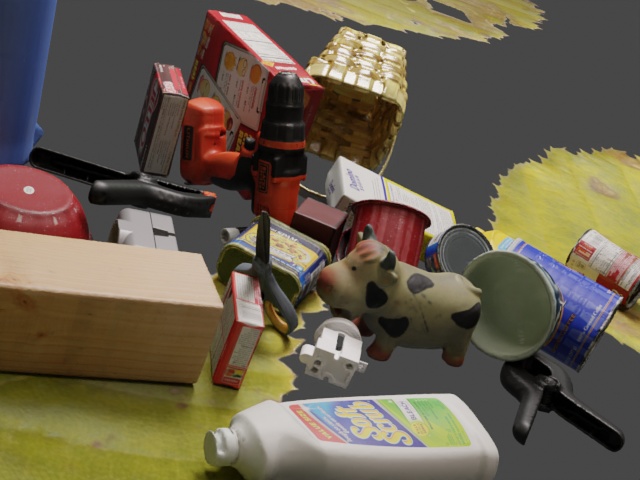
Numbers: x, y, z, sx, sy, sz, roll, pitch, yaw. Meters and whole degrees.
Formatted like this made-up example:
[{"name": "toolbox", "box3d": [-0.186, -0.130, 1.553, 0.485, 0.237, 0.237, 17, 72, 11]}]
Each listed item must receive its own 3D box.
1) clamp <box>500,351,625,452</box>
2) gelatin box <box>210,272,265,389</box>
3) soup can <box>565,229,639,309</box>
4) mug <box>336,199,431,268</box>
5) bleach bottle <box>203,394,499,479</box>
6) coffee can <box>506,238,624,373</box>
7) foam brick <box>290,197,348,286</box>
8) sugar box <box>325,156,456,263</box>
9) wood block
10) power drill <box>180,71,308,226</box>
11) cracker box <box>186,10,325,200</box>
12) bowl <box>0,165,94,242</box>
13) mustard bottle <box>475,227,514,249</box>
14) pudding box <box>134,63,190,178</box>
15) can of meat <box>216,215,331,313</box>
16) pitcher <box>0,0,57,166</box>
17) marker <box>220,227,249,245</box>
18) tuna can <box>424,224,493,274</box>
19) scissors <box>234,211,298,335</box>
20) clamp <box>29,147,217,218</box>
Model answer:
[{"name": "clamp", "box3d": [0.248, 0.168, 1.132, 0.120, 0.039, 0.171, 16, 27, -10]}, {"name": "gelatin box", "box3d": [-0.078, 0.083, 1.002, 0.030, 0.073, 0.089, 15, 27, -16]}, {"name": "soup can", "box3d": [0.397, 0.038, 1.459, 0.102, 0.069, 0.068, 36, 29, 25]}, {"name": "mug", "box3d": [0.063, 0.009, 1.206, 0.117, 0.081, 0.093, -3, -23, 42]}, {"name": "bleach bottle", "box3d": [0.024, 0.180, 0.915, 0.250, 0.068, 0.103, 4, 31, -29]}, {"name": "coffee can", "box3d": [0.267, 0.076, 1.249, 0.140, 0.103, 0.102, 31, 28, 17]}, {"name": "foam brick", "box3d": [-0.008, 0.001, 1.203, 0.051, 0.078, 0.053, 22, 27, 9]}, {"name": "sugar box", "box3d": [0.091, -0.032, 1.342, 0.176, 0.048, 0.093, 23, 31, -18]}, {"name": "wood block", "box3d": [-0.202, 0.060, 0.932, 0.205, 0.090, 0.091, 7, 30, -27]}, {"name": "power drill", "box3d": [-0.088, -0.114, 1.239, 0.057, 0.184, 0.188, -6, 19, -40]}, {"name": "cracker box", "box3d": [-0.094, -0.174, 1.371, 0.071, 0.164, 0.214, -1, 35, -36]}, {"name": "bowl", "box3d": [-0.298, -0.029, 1.063, 0.162, 0.055, 0.162, 18, 27, -10]}, {"name": "mustard bottle", "box3d": [0.255, 0.038, 1.361, 0.192, 0.058, 0.096, 31, 27, 16]}, {"name": "pudding box", "box3d": [-0.193, -0.146, 1.296, 0.039, 0.114, 0.090, 8, 29, -19]}, {"name": "can of meat", "box3d": [-0.051, 0.026, 1.149, 0.102, 0.057, 0.083, 27, 29, 11]}, {"name": "pitcher", "box3d": [-0.360, -0.207, 1.135, 0.145, 0.243, 0.149, 18, 21, -2]}, {"name": "marker", "box3d": [-0.064, -0.008, 1.244, 0.120, 0.020, 0.020, -6, 38, -44]}, {"name": "tuna can", "box3d": [0.170, 0.026, 1.296, 0.086, 0.034, 0.086, 10, 69, -26]}, {"name": "scissors", "box3d": [-0.044, 0.039, 1.026, 0.096, 0.202, 0.016, 47, 67, 3]}, {"name": "clamp", "box3d": [-0.210, -0.060, 1.187, 0.165, 0.036, 0.209, 26, 11, 41]}]
